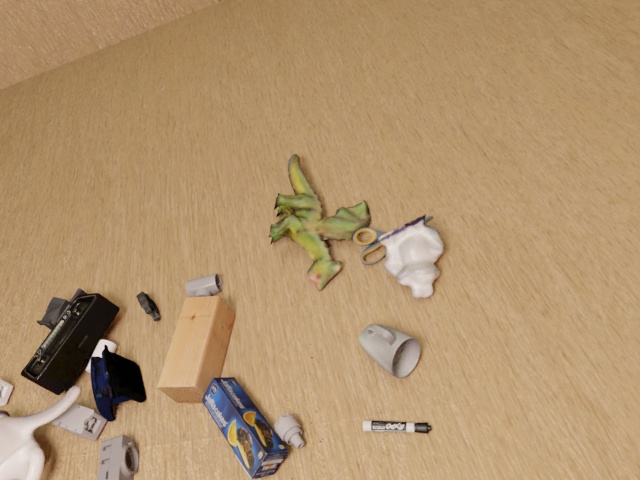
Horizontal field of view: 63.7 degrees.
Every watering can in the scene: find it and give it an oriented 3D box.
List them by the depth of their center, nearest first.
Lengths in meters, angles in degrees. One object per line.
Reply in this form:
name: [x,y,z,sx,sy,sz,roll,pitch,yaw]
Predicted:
watering can: [-0.629,0.424,1.056,0.226,0.102,0.351,20,77,32]

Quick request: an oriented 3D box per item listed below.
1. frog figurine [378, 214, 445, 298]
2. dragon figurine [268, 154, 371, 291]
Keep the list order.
frog figurine: [0.209,0.043,1.109,0.138,0.121,0.160,-24,82,-10]
dragon figurine: [0.004,-0.064,1.280,0.243,0.119,0.420,7,54,5]
